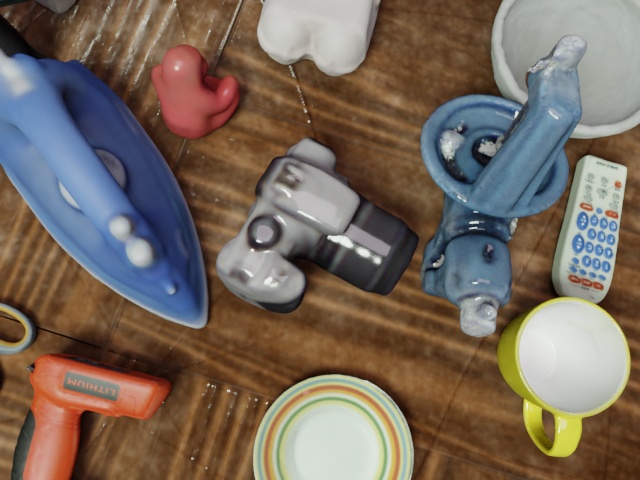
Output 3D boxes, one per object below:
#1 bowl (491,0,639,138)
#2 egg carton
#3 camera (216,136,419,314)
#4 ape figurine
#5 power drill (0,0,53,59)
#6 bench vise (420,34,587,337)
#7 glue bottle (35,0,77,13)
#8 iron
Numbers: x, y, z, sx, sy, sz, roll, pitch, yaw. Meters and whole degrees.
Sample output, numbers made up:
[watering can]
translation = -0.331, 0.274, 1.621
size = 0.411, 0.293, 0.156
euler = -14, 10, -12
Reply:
[bowl]
translation = 0.234, -0.165, 0.545
size = 0.167, 0.074, 0.167
euler = 1, 78, -5
[egg carton]
translation = 0.004, -0.231, 0.542
size = 0.107, 0.069, 0.150
euler = 11, 77, -2
[camera]
translation = 0.004, 0.002, 0.475
size = 0.137, 0.100, 0.143
euler = 29, 77, 2
[ape figurine]
translation = -0.113, -0.135, 0.499
size = 0.078, 0.092, 0.076
euler = 29, 77, 2
[power drill]
translation = -0.295, -0.157, 0.428
size = 0.230, 0.208, 0.075
euler = -23, 80, -9
[bench vise]
translation = 0.148, -0.038, 0.436
size = 0.121, 0.219, 0.207
euler = -9, 78, -7
[glue bottle]
translation = -0.261, -0.264, 0.472
size = 0.078, 0.173, 0.037
euler = 31, 77, 3
[iron]
translation = -0.172, -0.041, 0.448
size = 0.119, 0.141, 0.258
euler = -37, 83, -11
